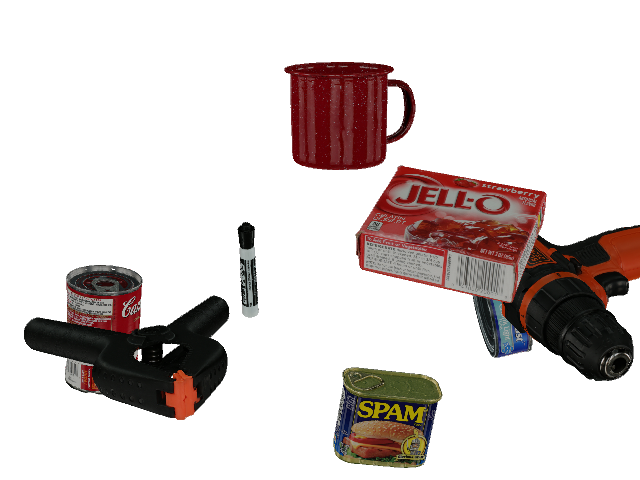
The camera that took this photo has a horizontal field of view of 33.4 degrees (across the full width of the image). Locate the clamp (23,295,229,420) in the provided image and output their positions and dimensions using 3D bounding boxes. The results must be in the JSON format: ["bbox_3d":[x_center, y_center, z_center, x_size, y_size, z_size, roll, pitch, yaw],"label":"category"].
[{"bbox_3d":[-0.116,0.080,0.787,0.164,0.036,0.210,-9,14,-26],"label":"clamp"}]

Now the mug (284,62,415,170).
[{"bbox_3d":[0.027,-0.108,0.916,0.117,0.081,0.093,-7,17,-22],"label":"mug"}]

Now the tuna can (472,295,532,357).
[{"bbox_3d":[0.162,0.062,0.964,0.033,0.086,0.086,-12,0,-1],"label":"tuna can"}]

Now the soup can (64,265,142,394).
[{"bbox_3d":[-0.200,0.082,0.980,0.068,0.102,0.068,6,18,-2],"label":"soup can"}]

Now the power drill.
[{"bbox_3d":[0.220,0.028,0.752,0.187,0.057,0.184,-9,28,-15],"label":"power drill"}]

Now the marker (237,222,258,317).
[{"bbox_3d":[-0.081,0.033,1.195,0.020,0.121,0.020,0,33,0],"label":"marker"}]

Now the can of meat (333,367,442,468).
[{"bbox_3d":[0.067,0.184,1.103,0.102,0.084,0.057,7,19,-7],"label":"can of meat"}]

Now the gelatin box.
[{"bbox_3d":[0.073,-0.006,0.592,0.089,0.030,0.073,13,38,18],"label":"gelatin box"}]
